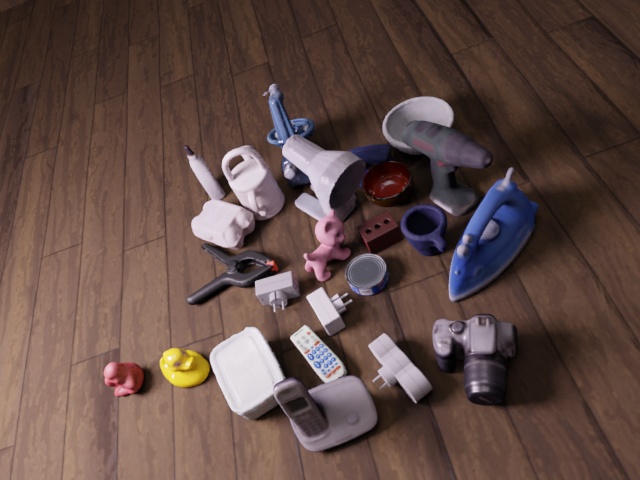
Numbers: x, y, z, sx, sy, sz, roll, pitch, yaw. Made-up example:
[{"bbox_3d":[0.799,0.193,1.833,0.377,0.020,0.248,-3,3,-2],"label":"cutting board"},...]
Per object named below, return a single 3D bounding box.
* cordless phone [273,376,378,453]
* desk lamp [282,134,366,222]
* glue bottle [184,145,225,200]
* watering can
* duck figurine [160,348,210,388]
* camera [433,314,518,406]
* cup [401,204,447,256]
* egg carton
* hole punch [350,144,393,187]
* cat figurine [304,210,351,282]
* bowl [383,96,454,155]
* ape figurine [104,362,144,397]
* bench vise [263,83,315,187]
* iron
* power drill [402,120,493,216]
[{"bbox_3d":[0.008,0.272,0.960,0.147,0.185,0.094,-25,50,1],"label":"cordless phone"},{"bbox_3d":[0.008,-0.127,1.245,0.202,0.214,0.118,31,69,36],"label":"desk lamp"},{"bbox_3d":[-0.293,-0.174,1.421,0.037,0.173,0.078,-31,50,-4],"label":"glue bottle"},{"bbox_3d":[-0.164,-0.147,1.338,0.101,0.194,0.172,-34,50,-7],"label":"watering can"},{"bbox_3d":[-0.284,0.247,1.154,0.104,0.086,0.077,5,56,24],"label":"duck figurine"},{"bbox_3d":[0.262,0.202,0.972,0.143,0.101,0.137,-3,53,19],"label":"camera"},{"bbox_3d":[0.222,-0.003,1.148,0.092,0.095,0.117,-31,50,-4],"label":"cup"},{"bbox_3d":[-0.231,-0.037,1.362,0.149,0.070,0.107,16,62,30],"label":"egg carton"},{"bbox_3d":[0.111,-0.187,1.333,0.108,0.091,0.101,-6,53,17],"label":"hole punch"},{"bbox_3d":[0.011,0.004,1.207,0.067,0.118,0.128,29,68,35],"label":"cat figurine"},{"bbox_3d":[0.235,-0.256,1.350,0.167,0.075,0.167,-10,51,13],"label":"bowl"},{"bbox_3d":[-0.408,0.279,1.172,0.077,0.092,0.076,27,67,34],"label":"ape figurine"},{"bbox_3d":[-0.065,-0.250,1.363,0.121,0.220,0.207,-25,50,2],"label":"bench vise"},{"bbox_3d":[0.313,-0.013,1.091,0.118,0.142,0.259,25,66,34],"label":"iron"},{"bbox_3d":[0.266,-0.149,1.168,0.076,0.209,0.228,-41,51,-12],"label":"power drill"}]
